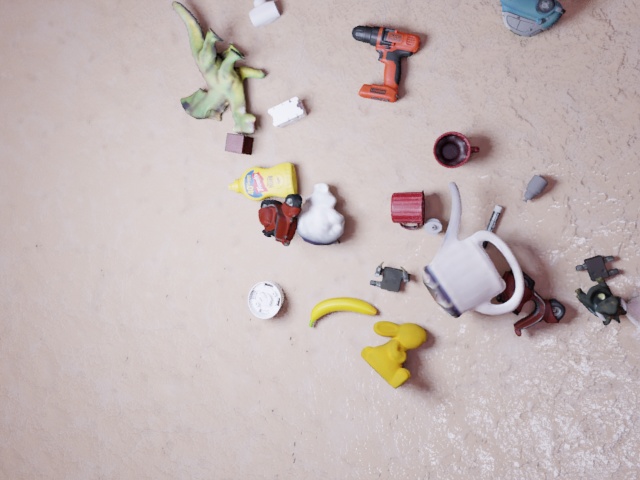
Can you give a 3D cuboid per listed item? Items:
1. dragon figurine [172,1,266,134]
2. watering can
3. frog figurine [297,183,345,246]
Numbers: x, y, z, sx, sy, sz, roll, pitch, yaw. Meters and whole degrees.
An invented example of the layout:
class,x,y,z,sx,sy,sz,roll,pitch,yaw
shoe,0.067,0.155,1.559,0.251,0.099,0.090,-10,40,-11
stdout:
class,x,y,z,sx,sy,sz,roll,pitch,yaw
dragon figurine,-0.314,-0.450,1.441,0.412,0.123,0.240,41,107,8
watering can,0.351,0.047,1.284,0.223,0.104,0.348,-34,87,9
frog figurine,0.004,-0.070,1.384,0.138,0.124,0.157,18,109,28
